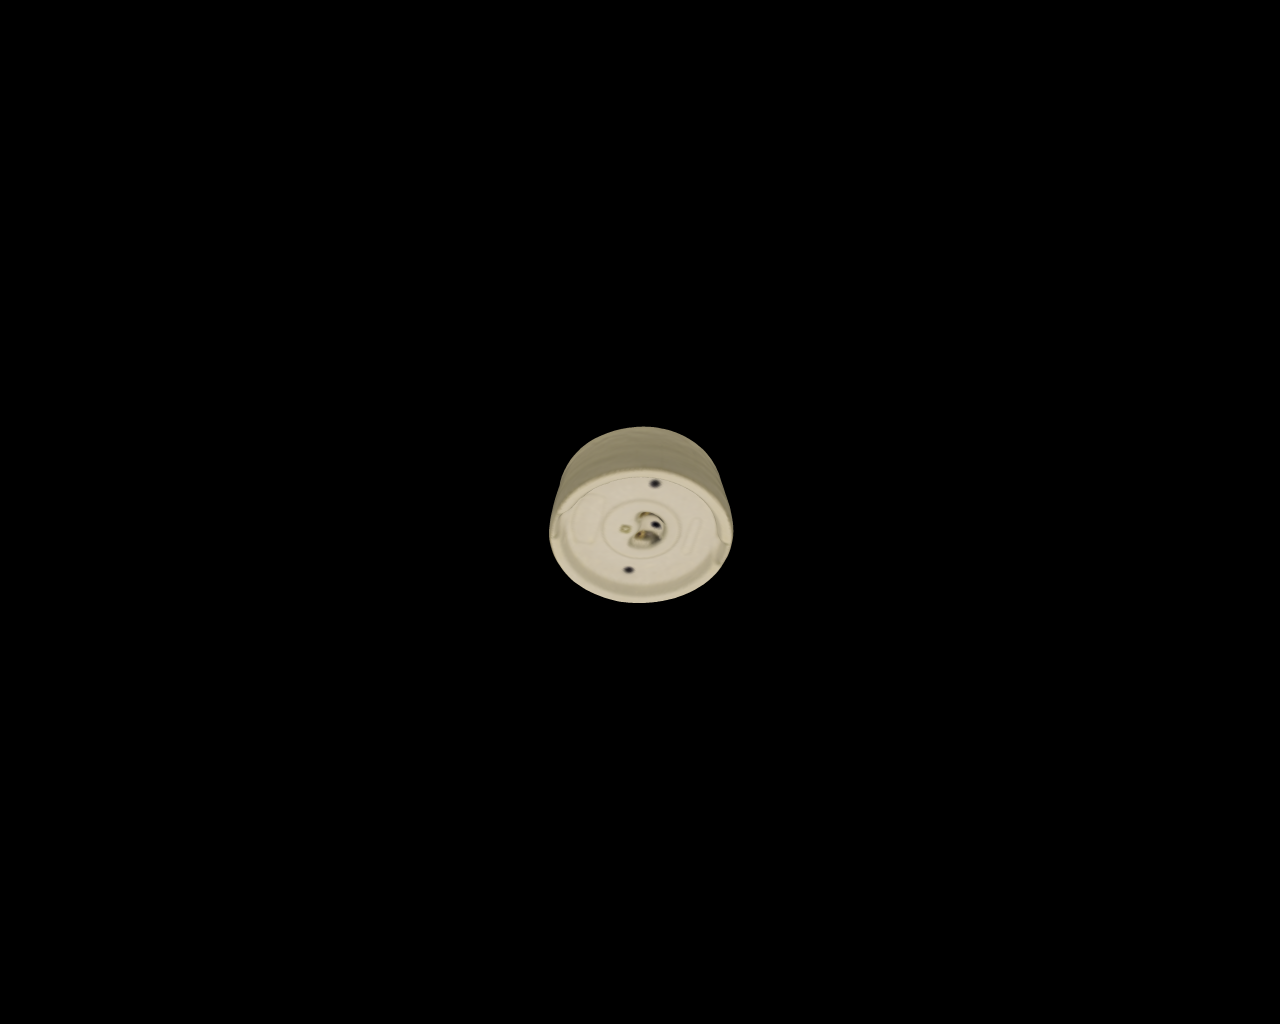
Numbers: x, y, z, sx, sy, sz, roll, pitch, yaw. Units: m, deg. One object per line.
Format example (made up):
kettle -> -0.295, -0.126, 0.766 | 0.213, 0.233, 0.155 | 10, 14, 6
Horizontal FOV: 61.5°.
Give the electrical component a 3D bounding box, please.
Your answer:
electrical component -> 0.001, -0.003, 0.650 | 0.108, 0.108, 0.060 | 0, 41, 0
